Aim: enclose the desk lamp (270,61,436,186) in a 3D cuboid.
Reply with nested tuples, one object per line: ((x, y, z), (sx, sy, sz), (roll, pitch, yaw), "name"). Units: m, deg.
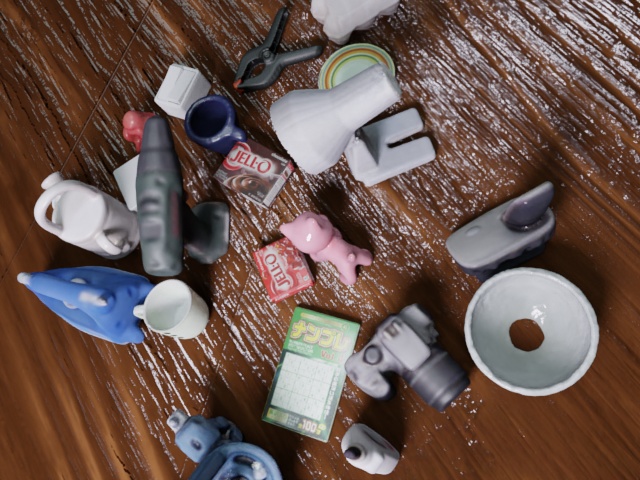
((0.052, -0.168, 0.847), (0.203, 0.214, 0.118), (-22, 69, 8), "desk lamp")

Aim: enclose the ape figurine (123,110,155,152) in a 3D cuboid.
((-0.319, -0.201, 1.023), (0.077, 0.092, 0.076), (31, 84, 21), "ape figurine")

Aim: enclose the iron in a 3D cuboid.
((-0.402, 0.087, 0.934), (0.257, 0.142, 0.119), (12, 77, 18), "iron")

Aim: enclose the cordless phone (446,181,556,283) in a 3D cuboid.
((0.243, -0.020, 0.767), (0.147, 0.185, 0.094), (-33, 68, 4), "cordless phone")

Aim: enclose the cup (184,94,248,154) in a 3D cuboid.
((-0.159, -0.182, 0.973), (0.117, 0.095, 0.092), (27, 83, 21), "cup")

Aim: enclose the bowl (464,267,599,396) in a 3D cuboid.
((0.281, 0.125, 0.773), (0.167, 0.075, 0.167), (-4, 73, 14), "bowl")

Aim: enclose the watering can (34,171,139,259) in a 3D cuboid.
((-0.392, -0.042, 0.941), (0.172, 0.194, 0.101), (21, 80, 20), "watering can")

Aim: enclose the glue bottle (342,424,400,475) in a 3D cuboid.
((0.057, 0.272, 0.738), (0.078, 0.173, 0.037), (31, 84, 21), "glue bottle")

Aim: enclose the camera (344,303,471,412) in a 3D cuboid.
((0.125, 0.177, 0.786), (0.143, 0.101, 0.136), (-44, 68, -1), "camera")

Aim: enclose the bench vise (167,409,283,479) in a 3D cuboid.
((-0.145, 0.314, 0.754), (0.207, 0.220, 0.121), (19, 80, 20), "bench vise")

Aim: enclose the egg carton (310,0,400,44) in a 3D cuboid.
((0.062, -0.415, 0.995), (0.150, 0.069, 0.107), (-32, 68, 4), "egg carton")

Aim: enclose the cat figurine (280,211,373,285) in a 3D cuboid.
((0.008, 0.003, 0.860), (0.127, 0.118, 0.067), (33, 85, 21), "cat figurine")

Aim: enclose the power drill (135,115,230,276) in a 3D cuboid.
((-0.216, -0.048, 0.887), (0.075, 0.209, 0.229), (-6, 72, 14), "power drill")
